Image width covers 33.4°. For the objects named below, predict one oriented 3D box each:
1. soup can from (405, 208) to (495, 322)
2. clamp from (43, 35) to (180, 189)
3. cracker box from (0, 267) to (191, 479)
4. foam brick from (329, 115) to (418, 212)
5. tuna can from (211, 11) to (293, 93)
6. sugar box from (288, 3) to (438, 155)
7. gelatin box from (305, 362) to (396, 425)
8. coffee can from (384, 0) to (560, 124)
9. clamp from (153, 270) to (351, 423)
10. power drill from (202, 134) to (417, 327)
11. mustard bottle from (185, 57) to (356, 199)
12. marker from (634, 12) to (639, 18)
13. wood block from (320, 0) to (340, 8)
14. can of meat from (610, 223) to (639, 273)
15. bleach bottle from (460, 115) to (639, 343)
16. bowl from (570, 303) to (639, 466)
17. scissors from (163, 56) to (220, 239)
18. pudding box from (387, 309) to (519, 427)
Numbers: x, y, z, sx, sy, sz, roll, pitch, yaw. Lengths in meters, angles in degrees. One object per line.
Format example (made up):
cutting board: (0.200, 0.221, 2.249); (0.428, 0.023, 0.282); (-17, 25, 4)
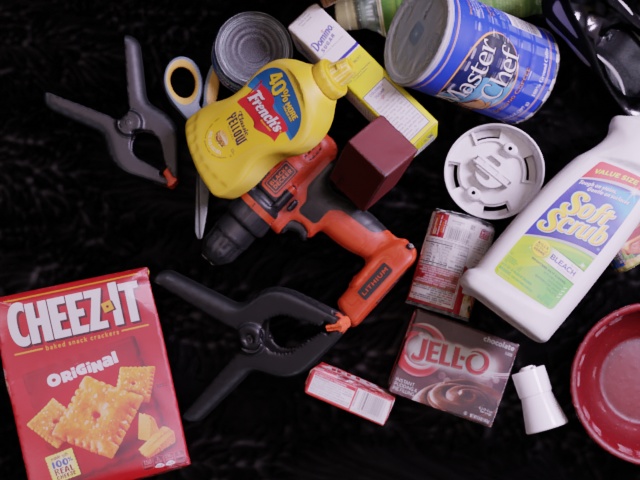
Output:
soup can: (0.133, 0.025, 1.090); (0.068, 0.068, 0.102); (16, 88, 7)
clamp: (-0.201, -0.135, 1.154); (0.171, 0.039, 0.120); (45, 92, -1)
cracker box: (-0.236, 0.149, 1.104); (0.164, 0.072, 0.214); (-12, 86, -13)
foam brick: (0.052, -0.075, 1.055); (0.053, 0.078, 0.051); (46, 63, 8)
tuna can: (-0.072, -0.198, 1.132); (0.086, 0.034, 0.086); (1, 84, -10)
sugar box: (0.046, -0.161, 1.098); (0.048, 0.093, 0.176); (-42, 84, 1)
gelatin box: (0.032, 0.155, 1.093); (0.089, 0.073, 0.030); (22, 91, 8)
coffee can: (0.149, -0.182, 1.050); (0.140, 0.103, 0.103); (14, 88, -30)
clamp: (-0.074, 0.090, 1.099); (0.210, 0.036, 0.164); (-17, 93, 21)
power drill: (-0.007, 0.001, 1.114); (0.188, 0.057, 0.184); (44, 94, 6)
mustard bottle: (-0.044, -0.124, 1.064); (0.192, 0.058, 0.096); (-30, 71, 26)
marker: (0.288, -0.255, 1.111); (0.121, 0.020, 0.020); (38, 92, 7)
wood block: (0.002, -0.339, 1.023); (0.091, 0.090, 0.206); (-27, 100, -3)
can of meat: (0.320, -0.026, 1.077); (0.102, 0.057, 0.084); (-32, 86, 5)
bleach bottle: (0.245, -0.030, 1.000); (0.102, 0.068, 0.251); (37, 88, 7)
bowl: (0.329, 0.142, 1.067); (0.162, 0.055, 0.162); (0, 87, 7)
scissors: (-0.139, -0.110, 1.138); (0.096, 0.016, 0.201); (19, 81, -7)
pudding box: (0.136, 0.130, 1.095); (0.113, 0.039, 0.090); (19, 89, 1)
